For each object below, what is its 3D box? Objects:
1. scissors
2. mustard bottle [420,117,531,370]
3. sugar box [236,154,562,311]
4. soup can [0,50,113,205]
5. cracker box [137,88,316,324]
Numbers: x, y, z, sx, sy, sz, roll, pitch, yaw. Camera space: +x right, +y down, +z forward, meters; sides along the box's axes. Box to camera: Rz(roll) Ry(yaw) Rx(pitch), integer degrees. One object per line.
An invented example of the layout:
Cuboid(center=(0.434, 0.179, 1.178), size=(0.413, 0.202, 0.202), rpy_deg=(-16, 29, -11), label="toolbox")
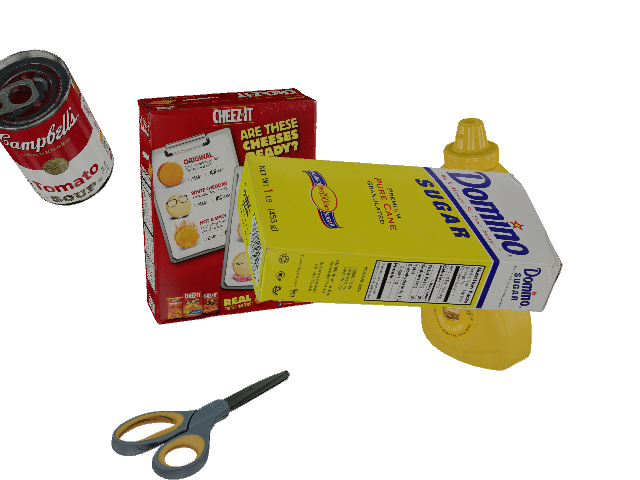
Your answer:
Cuboid(center=(-0.092, 0.170, 0.987), size=(0.201, 0.016, 0.096), rpy_deg=(-12, 33, -31), label="scissors")
Cuboid(center=(0.117, -0.001, 0.821), size=(0.058, 0.192, 0.096), rpy_deg=(-21, 29, -32), label="mustard bottle")
Cuboid(center=(0.044, -0.005, 0.631), size=(0.176, 0.048, 0.093), rpy_deg=(0, 40, -13), label="sugar box")
Cuboid(center=(-0.197, -0.079, 0.774), size=(0.068, 0.068, 0.102), rpy_deg=(0, -30, 10), label="soup can")
Cuboid(center=(-0.091, -0.036, 1.049), size=(0.164, 0.214, 0.072), rpy_deg=(-7, 21, -19), label="cracker box")
